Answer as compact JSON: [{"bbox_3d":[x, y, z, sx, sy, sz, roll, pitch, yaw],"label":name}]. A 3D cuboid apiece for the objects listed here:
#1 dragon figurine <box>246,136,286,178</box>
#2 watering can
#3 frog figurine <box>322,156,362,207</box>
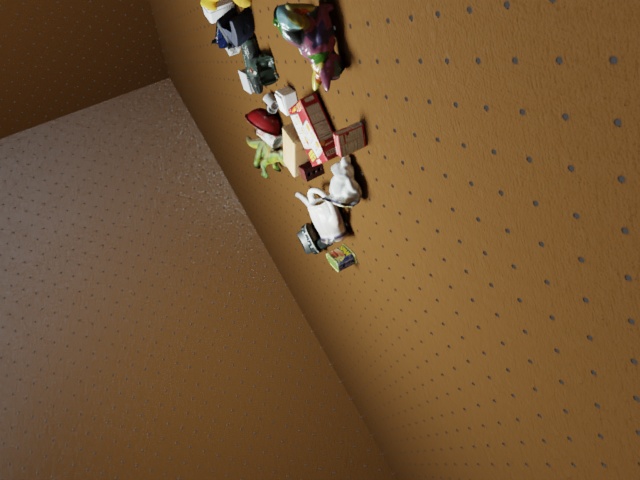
[{"bbox_3d":[-0.240,-0.438,2.322,0.417,0.123,0.237,51,142,34],"label":"dragon figurine"},{"bbox_3d":[0.006,-0.099,1.973,0.222,0.105,0.348,67,164,-13],"label":"watering can"},{"bbox_3d":[0.083,-0.189,1.647,0.139,0.122,0.158,-138,62,-71],"label":"frog figurine"}]
